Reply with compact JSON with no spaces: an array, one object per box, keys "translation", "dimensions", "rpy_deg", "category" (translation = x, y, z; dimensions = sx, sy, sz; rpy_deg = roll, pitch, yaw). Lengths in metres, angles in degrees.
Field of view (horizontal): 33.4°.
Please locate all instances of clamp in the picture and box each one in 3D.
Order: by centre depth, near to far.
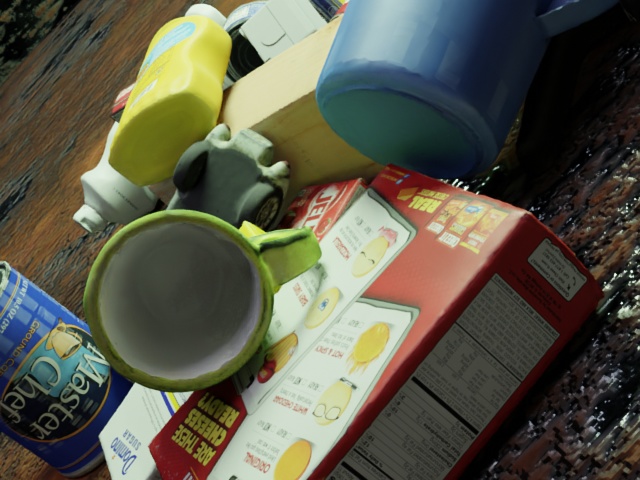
[{"translation":[0.141,-0.134,0.683],"dimensions":[0.210,0.036,0.165],"rpy_deg":[-53,31,-10],"category":"clamp"}]

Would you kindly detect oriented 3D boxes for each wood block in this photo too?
[{"translation":[-0.025,-0.078,0.815],"dimensions":[0.207,0.090,0.090],"rpy_deg":[-24,33,41],"category":"wood block"}]

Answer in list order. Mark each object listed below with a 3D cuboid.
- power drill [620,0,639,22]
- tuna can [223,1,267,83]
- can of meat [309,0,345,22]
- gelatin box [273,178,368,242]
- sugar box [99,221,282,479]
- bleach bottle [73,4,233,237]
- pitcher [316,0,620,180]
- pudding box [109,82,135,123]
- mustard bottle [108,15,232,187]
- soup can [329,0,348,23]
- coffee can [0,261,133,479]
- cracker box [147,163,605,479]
[{"translation":[0.254,-0.216,0.604],"dimensions":[0.185,0.057,0.187],"rpy_deg":[-28,33,37],"category":"power drill"},{"translation":[-0.055,-0.184,1.027],"dimensions":[0.086,0.086,0.033],"rpy_deg":[-33,30,29],"category":"tuna can"},{"translation":[0.029,-0.243,0.958],"dimensions":[0.102,0.084,0.057],"rpy_deg":[-46,-9,3],"category":"can of meat"},{"translation":[-0.005,0.001,0.734],"dimensions":[0.073,0.030,0.089],"rpy_deg":[-4,50,56],"category":"gelatin box"},{"translation":[-0.068,0.083,0.666],"dimensions":[0.176,0.048,0.093],"rpy_deg":[-57,28,8],"category":"sugar box"},{"translation":[-0.166,-0.114,1.084],"dimensions":[0.250,0.102,0.068],"rpy_deg":[-52,26,-11],"category":"bleach bottle"},{"translation":[0.098,-0.159,0.614],"dimensions":[0.242,0.145,0.149],"rpy_deg":[-67,10,-20],"category":"pitcher"},{"translation":[-0.129,-0.111,1.006],"dimensions":[0.090,0.113,0.039],"rpy_deg":[-18,41,48],"category":"pudding box"},{"translation":[-0.112,-0.127,0.847],"dimensions":[0.096,0.058,0.191],"rpy_deg":[-40,26,27],"category":"mustard bottle"},{"translation":[0.062,-0.195,0.874],"dimensions":[0.069,0.068,0.102],"rpy_deg":[-2,50,58],"category":"soup can"},{"translation":[-0.213,0.098,0.800],"dimensions":[0.103,0.140,0.103],"rpy_deg":[-37,26,22],"category":"coffee can"},{"translation":[0.020,0.071,0.542],"dimensions":[0.213,0.072,0.164],"rpy_deg":[-51,22,-3],"category":"cracker box"}]
